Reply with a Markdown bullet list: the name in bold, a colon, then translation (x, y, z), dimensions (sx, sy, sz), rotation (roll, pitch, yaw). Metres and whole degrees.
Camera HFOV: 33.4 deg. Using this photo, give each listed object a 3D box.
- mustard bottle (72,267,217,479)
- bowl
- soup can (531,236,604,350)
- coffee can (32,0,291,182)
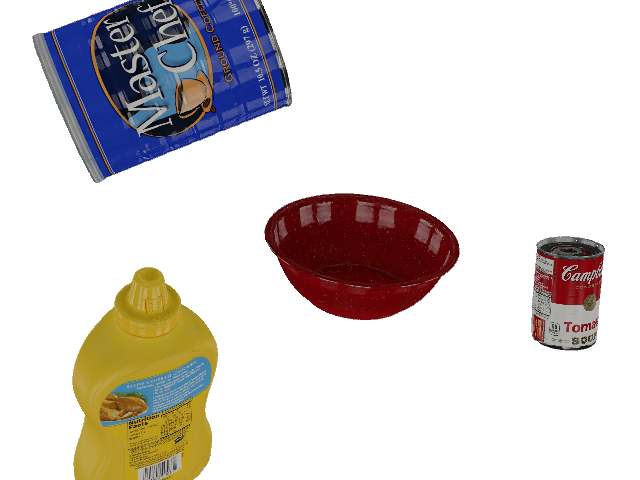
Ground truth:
- **mustard bottle**: translation (-0.115, 0.095, 0.705), dimensions (0.096, 0.192, 0.058), rotation (-16, 46, -28)
- **bowl**: translation (0.033, 0.019, 0.892), dimensions (0.162, 0.055, 0.162), rotation (4, 29, -2)
- **soup can**: translation (0.254, 0.054, 1.100), dimensions (0.068, 0.102, 0.068), rotation (0, 17, 0)
- **coffee can**: translation (-0.103, -0.111, 0.702), dimensions (0.140, 0.103, 0.103), rotation (-23, 3, -7)
